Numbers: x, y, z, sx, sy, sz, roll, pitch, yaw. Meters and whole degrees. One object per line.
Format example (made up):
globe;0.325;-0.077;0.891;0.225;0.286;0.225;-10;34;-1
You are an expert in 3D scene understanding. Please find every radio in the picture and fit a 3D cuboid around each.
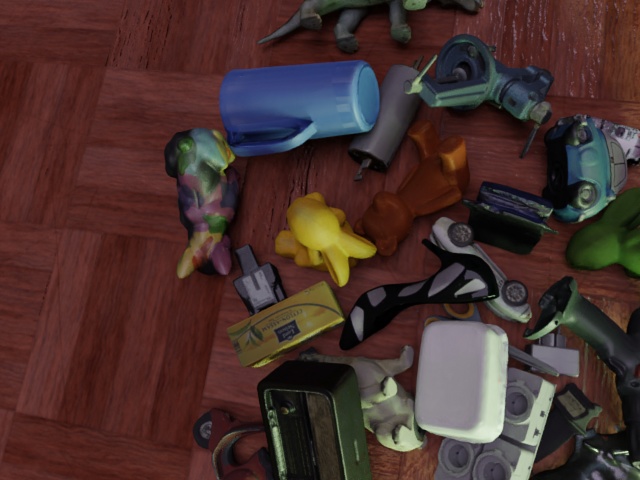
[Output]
radio;-0.005;0.285;0.750;0.131;0.073;0.229;0;104;33

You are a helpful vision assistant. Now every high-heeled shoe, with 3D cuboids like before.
high-heeled shoe;0.143;0.110;0.796;0.248;0.086;0.145;-53;56;13

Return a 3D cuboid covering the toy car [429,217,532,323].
toy car;0.246;0.047;0.826;0.056;0.073;0.202;-37;73;-4

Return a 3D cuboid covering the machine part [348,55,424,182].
machine part;0.116;-0.205;0.908;0.079;0.079;0.243;25;83;14

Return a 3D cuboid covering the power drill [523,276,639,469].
power drill;0.388;0.157;0.726;0.207;0.086;0.232;32;58;10

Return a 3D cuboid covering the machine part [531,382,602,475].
machine part;0.329;0.267;0.765;0.039;0.084;0.139;42;96;-17

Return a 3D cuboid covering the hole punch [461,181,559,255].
hole punch;0.292;-0.047;0.825;0.142;0.115;0.092;23;73;13

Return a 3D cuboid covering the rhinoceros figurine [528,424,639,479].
rhinoceros figurine;0.380;0.323;0.743;0.190;0.073;0.112;-32;63;3

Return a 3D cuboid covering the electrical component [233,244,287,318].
electrical component;-0.105;0.069;0.894;0.075;0.047;0.119;-29;73;1

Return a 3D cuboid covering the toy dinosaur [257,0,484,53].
toy dinosaur;0.084;-0.449;0.957;0.405;0.131;0.192;2;65;14

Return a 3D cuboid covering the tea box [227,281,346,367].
tea box;-0.048;0.134;0.844;0.170;0.098;0.068;-25;74;1

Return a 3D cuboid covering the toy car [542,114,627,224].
toy car;0.403;-0.107;0.811;0.103;0.109;0.161;-3;94;-4

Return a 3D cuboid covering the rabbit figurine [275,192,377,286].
rabbit figurine;-0.002;-0.003;0.830;0.122;0.173;0.162;-43;69;-6

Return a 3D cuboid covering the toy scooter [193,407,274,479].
toy scooter;-0.109;0.333;0.819;0.135;0.075;0.184;-26;69;3

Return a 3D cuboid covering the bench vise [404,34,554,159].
bench vise;0.243;-0.241;0.851;0.240;0.128;0.224;-16;63;-29

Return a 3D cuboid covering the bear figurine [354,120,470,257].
bear figurine;0.136;-0.077;0.852;0.196;0.131;0.120;-33;38;-4

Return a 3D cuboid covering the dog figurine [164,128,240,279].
dog figurine;-0.190;-0.047;0.876;0.109;0.191;0.219;-5;60;2

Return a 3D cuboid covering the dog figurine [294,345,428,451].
dog figurine;0.057;0.243;0.816;0.191;0.121;0.172;-11;98;35

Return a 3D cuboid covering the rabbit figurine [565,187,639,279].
rabbit figurine;0.455;0.005;0.783;0.170;0.121;0.159;9;74;26
